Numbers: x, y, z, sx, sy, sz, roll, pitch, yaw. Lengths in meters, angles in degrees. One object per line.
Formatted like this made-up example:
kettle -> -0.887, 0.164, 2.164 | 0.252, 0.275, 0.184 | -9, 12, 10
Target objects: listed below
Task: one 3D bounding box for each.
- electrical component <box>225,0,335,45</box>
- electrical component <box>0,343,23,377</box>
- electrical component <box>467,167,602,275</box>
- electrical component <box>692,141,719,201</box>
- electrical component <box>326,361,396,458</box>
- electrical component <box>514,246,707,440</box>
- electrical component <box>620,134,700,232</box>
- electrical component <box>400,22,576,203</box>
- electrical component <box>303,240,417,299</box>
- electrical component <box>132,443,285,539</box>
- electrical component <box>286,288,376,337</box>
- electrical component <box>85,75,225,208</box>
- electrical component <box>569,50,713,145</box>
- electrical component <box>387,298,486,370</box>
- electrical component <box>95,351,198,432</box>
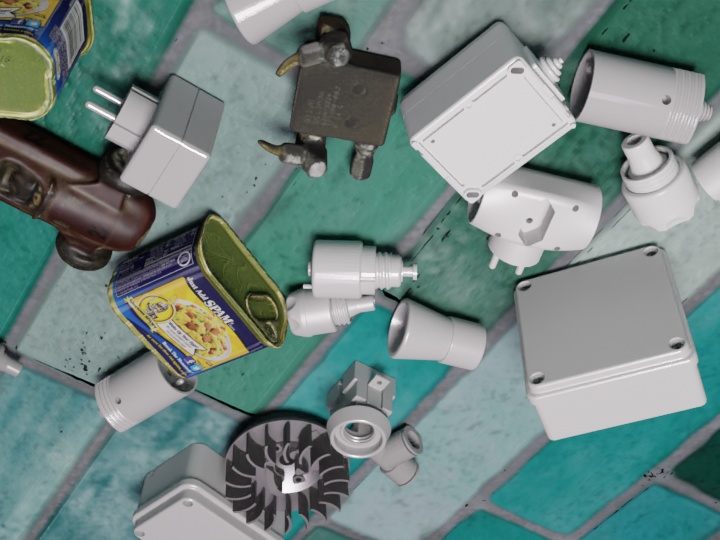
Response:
electrical component -> -0.041, -0.161, 0.614 | 0.065, 0.044, 0.044 | -21, 124, 12
electrical component -> -0.283, 0.062, 0.806 | 0.061, 0.035, 0.035 | 32, 123, -23
electrical component -> 0.108, -0.029, 0.708 | 0.077, 0.043, 0.079 | 13, 128, -7
electrical component -> 0.238, -0.068, 0.673 | 0.040, 0.040, 0.046 | 34, 127, -22
electrical component -> 0.000, 0.108, 0.814 | 0.048, 0.055, 0.066 | 27, 125, -17
electrical component -> 0.166, 0.048, 0.725 | 0.109, 0.108, 0.056 | -16, 128, 15
electrical component -> 0.186, -0.059, 0.680 | 0.043, 0.043, 0.062 | -24, 122, 20
electrical component -> 0.080, -0.100, 0.645 | 0.096, 0.061, 0.062 | -37, 123, 19
electrical component -> 0.000, 0.000, 0.738 | 0.078, 0.040, 0.040 | 2, 128, 2
electrical component -> -0.124, 0.208, 0.899 | 0.078, 0.057, 0.113 | -35, 119, 26
electrical component -> -0.020, 0.027, 0.765 | 0.061, 0.035, 0.035 | -9, 127, 7
electrical component -> -0.131, -0.088, 0.659 | 0.077, 0.065, 0.047 | 28, 124, -18
electrical component -> 0.172, -0.103, 0.646 | 0.081, 0.043, 0.043 | 11, 128, -6
electrical component -> 0.058, 0.049, 0.775 | 0.065, 0.044, 0.044 | 15, 128, -14
electrical component -> -0.168, 0.091, 0.818 | 0.081, 0.043, 0.043 | -31, 121, 24
